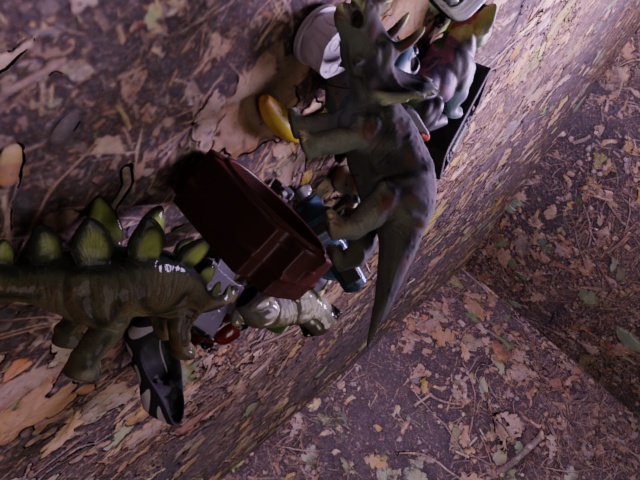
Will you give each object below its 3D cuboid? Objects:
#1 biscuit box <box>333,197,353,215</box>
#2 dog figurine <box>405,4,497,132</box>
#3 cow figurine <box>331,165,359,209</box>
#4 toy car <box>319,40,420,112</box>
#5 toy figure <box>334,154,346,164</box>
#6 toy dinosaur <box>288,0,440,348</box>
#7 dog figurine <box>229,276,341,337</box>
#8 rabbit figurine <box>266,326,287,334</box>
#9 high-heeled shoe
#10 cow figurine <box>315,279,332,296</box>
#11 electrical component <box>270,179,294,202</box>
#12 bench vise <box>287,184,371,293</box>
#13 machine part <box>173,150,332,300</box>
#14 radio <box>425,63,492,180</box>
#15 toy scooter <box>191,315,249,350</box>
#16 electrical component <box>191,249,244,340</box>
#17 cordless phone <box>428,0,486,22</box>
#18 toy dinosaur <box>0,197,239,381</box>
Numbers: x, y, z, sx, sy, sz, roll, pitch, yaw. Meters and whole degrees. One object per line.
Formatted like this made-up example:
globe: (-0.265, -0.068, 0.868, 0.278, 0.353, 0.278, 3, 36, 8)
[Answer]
biscuit box: (0.110, -0.099, 1.178, 0.202, 0.063, 0.059, -46, 160, -1)
dog figurine: (0.214, -0.310, 0.920, 0.191, 0.109, 0.219, -29, 150, -34)
cow figurine: (0.103, -0.081, 1.056, 0.085, 0.195, 0.127, -61, -156, -2)
toy car: (0.065, -0.238, 0.761, 0.161, 0.109, 0.102, -55, 141, -10)
toy figure: (0.105, -0.184, 0.978, 0.180, 0.082, 0.089, -24, 153, -42)
toy dinosaur: (0.080, -0.083, 0.668, 0.192, 0.404, 0.131, -18, -168, -2)
dog figurine: (-0.061, 0.137, 0.979, 0.172, 0.121, 0.190, -39, 119, -13)
rabbit figurine: (-0.064, 0.085, 1.103, 0.170, 0.121, 0.159, -60, 162, 19)
high-heeled shoe: (-0.255, 0.205, 0.900, 0.086, 0.145, 0.248, -25, 153, -48)
cow figurine: (-0.056, 0.120, 1.217, 0.167, 0.098, 0.068, -44, 167, -7)
electrical component: (-0.087, -0.051, 0.893, 0.102, 0.045, 0.078, -47, 159, 4)
bench vise: (0.006, -0.010, 1.032, 0.129, 0.223, 0.241, -43, -169, 3)
machine part: (-0.084, -0.018, 0.725, 0.087, 0.202, 0.201, -47, 160, 6)
radio: (0.269, -0.245, 1.112, 0.229, 0.073, 0.131, -59, 164, -16)
toy scooter: (-0.210, 0.162, 1.018, 0.135, 0.075, 0.183, -41, 156, -17)
electrical component: (-0.185, 0.083, 0.868, 0.134, 0.058, 0.114, -64, 152, -16)
cordless phone: (0.193, -0.403, 0.726, 0.146, 0.089, 0.184, -49, 157, 8)
toy dinosaur: (-0.250, 0.053, 0.632, 0.471, 0.105, 0.198, 4, 107, -56)
